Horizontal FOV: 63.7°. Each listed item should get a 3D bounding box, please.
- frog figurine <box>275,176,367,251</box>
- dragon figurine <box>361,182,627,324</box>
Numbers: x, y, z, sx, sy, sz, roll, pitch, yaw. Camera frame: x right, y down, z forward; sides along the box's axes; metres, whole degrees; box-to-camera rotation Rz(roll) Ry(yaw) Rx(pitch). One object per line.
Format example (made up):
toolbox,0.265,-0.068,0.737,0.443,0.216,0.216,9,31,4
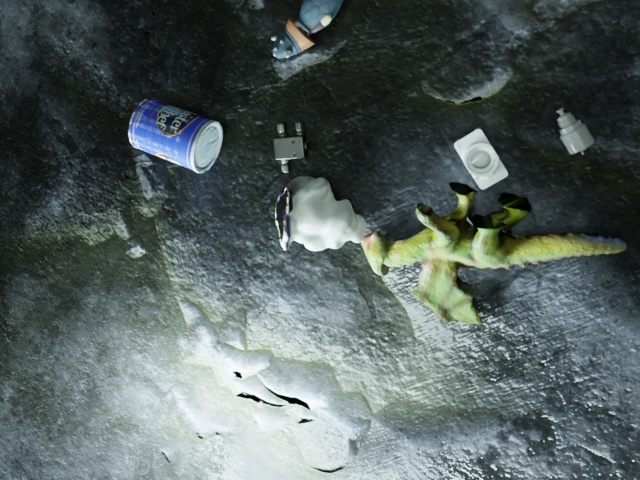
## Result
frog figurine,0.003,-0.047,0.940,0.159,0.123,0.137,-1,96,-20
dragon figurine,0.265,0.043,0.884,0.411,0.124,0.237,18,125,14
